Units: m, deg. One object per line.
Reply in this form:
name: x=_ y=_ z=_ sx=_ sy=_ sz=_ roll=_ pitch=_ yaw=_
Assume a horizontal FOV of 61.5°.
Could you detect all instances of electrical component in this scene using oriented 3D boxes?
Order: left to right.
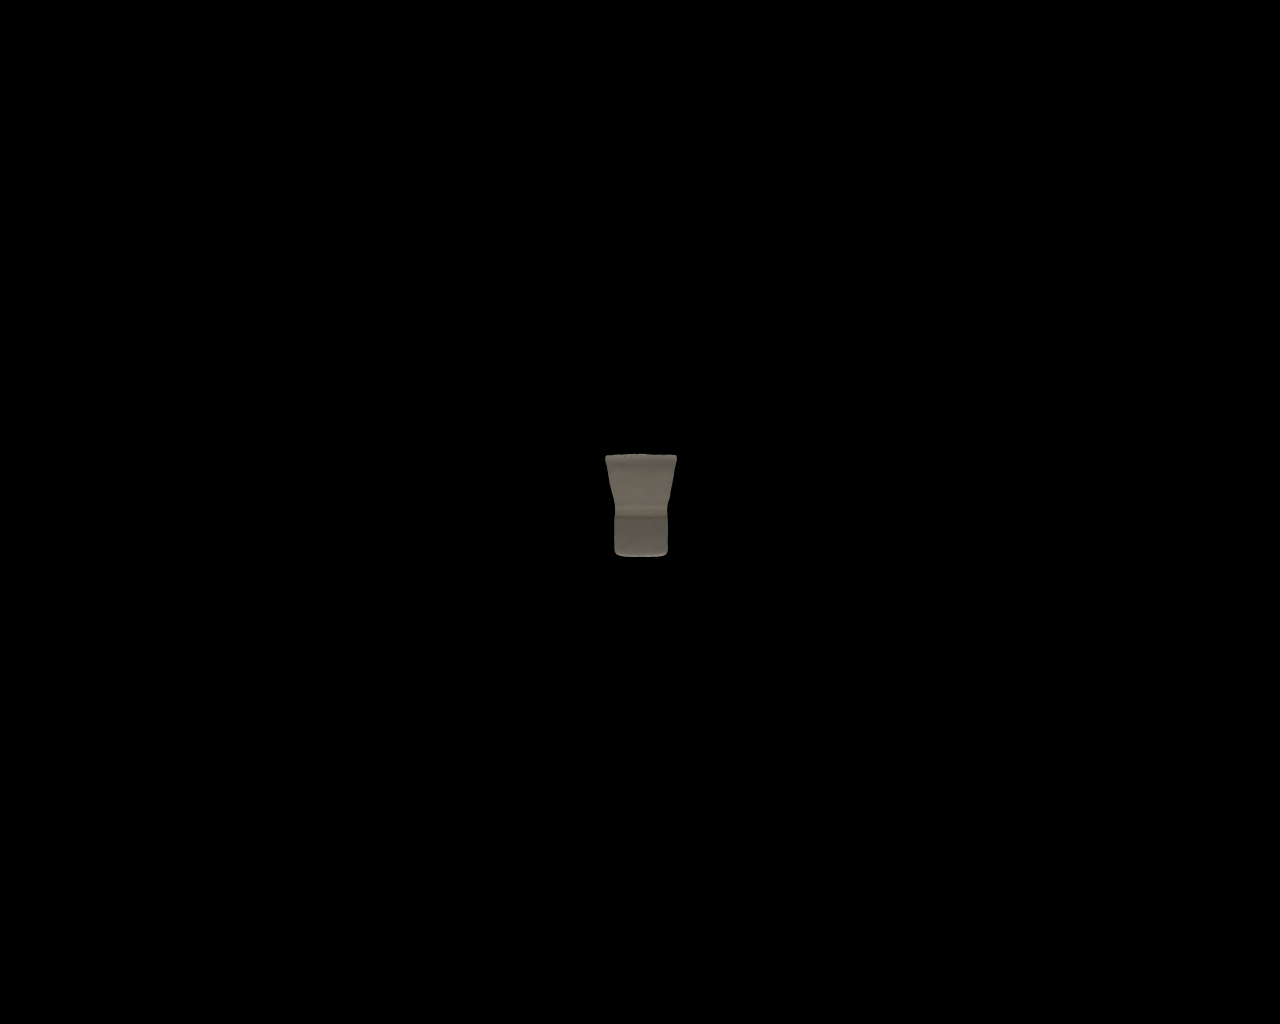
electrical component: x=0.001 y=-0.003 z=0.650 sx=0.044 sy=0.065 sz=0.044 roll=0 pitch=2 yaw=0
